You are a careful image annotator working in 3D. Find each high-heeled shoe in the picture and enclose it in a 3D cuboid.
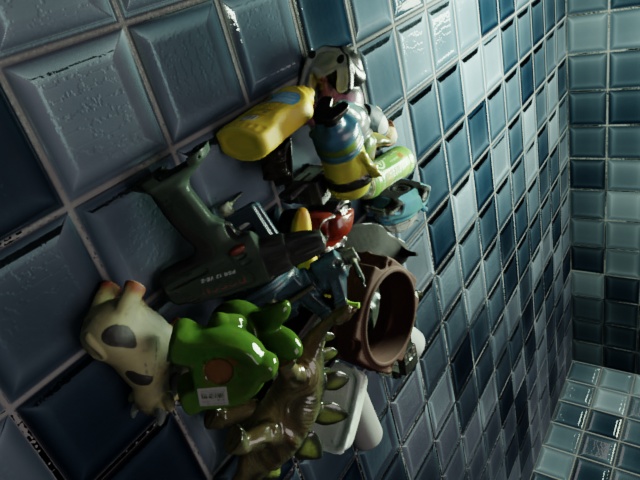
[{"bbox_3d":[0.095,0.011,1.143,0.248,0.145,0.086,13,86,-25],"label":"high-heeled shoe"}]

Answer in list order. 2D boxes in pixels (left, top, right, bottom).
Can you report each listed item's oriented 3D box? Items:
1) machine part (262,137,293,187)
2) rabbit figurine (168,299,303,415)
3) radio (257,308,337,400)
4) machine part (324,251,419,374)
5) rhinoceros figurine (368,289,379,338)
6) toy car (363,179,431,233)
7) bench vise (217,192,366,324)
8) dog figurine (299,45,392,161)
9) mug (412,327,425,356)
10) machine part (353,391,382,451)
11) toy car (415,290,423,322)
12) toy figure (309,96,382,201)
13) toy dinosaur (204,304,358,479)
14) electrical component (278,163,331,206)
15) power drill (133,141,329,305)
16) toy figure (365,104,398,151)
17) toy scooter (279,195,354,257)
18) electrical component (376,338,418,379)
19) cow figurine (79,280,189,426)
[{"bbox_3d":[-0.063,-0.124,0.862,0.139,0.039,0.084,-63,160,-79],"label":"machine part"},{"bbox_3d":[-0.110,0.124,0.712,0.170,0.159,0.121,-94,170,-69],"label":"rabbit figurine"},{"bbox_3d":[-0.031,0.189,0.969,0.229,0.073,0.130,-51,134,-37],"label":"radio"},{"bbox_3d":[0.100,0.137,1.002,0.201,0.087,0.201,35,69,-47],"label":"machine part"},{"bbox_3d":[0.105,0.137,1.138,0.112,0.073,0.190,56,48,-33],"label":"rhinoceros figurine"},{"bbox_3d":[0.169,-0.067,1.171,0.161,0.109,0.102,-35,128,-41],"label":"toy car"},{"bbox_3d":[-0.062,0.033,0.821,0.240,0.224,0.129,58,15,-15],"label":"bench vise"},{"bbox_3d":[0.055,-0.233,0.992,0.219,0.109,0.191,18,79,-58],"label":"dog figurine"},{"bbox_3d":[0.184,0.239,1.276,0.107,0.081,0.109,45,66,-35],"label":"mug"},{"bbox_3d":[0.078,0.370,1.148,0.079,0.079,0.242,-51,134,-36],"label":"machine part"},{"bbox_3d":[0.206,0.152,1.265,0.201,0.056,0.073,44,61,-79],"label":"toy car"},{"bbox_3d":[0.033,-0.141,0.867,0.089,0.082,0.180,-30,139,0],"label":"toy figure"},{"bbox_3d":[-0.069,0.289,0.833,0.198,0.105,0.471,26,104,-38],"label":"toy dinosaur"},{"bbox_3d":[-0.020,-0.089,0.935,0.119,0.075,0.047,-51,133,-42],"label":"electrical component"},{"bbox_3d":[-0.130,-0.025,0.717,0.207,0.232,0.086,61,5,-26],"label":"power drill"},{"bbox_3d":[0.123,-0.230,1.124,0.064,0.058,0.154,-45,146,14],"label":"toy figure"},{"bbox_3d":[-0.002,-0.003,0.975,0.184,0.075,0.135,-23,113,-46],"label":"toy scooter"},{"bbox_3d":[0.153,0.243,1.196,0.058,0.115,0.134,-33,122,-41],"label":"electrical component"},{"bbox_3d":[-0.227,0.151,0.689,0.194,0.086,0.127,58,45,-44],"label":"cow figurine"}]
